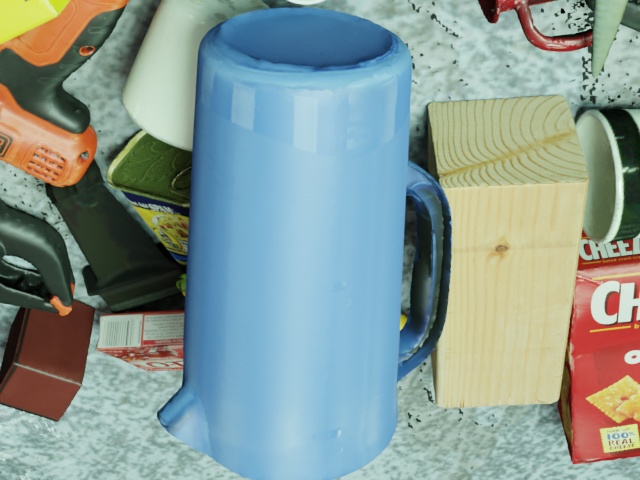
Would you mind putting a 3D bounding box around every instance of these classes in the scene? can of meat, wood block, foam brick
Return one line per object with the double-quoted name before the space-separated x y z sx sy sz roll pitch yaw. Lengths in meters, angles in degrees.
"can of meat" -0.074 -0.023 0.686 0.102 0.057 0.084 14 149 40
"wood block" 0.121 0.014 0.725 0.091 0.090 0.206 -3 132 2
"foam brick" -0.203 0.084 0.789 0.051 0.078 0.053 21 130 -20

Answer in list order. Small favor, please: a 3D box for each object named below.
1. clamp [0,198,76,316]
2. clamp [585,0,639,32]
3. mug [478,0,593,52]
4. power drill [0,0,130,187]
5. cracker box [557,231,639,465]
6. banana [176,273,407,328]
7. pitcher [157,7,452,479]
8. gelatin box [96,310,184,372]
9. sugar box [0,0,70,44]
"clamp" -0.228 -0.009 0.730 0.171 0.039 0.120 33 130 -32
"clamp" 0.275 -0.127 0.636 0.165 0.036 0.209 -31 128 24
"mug" 0.124 -0.156 0.560 0.081 0.117 0.093 -11 171 2
"power drill" -0.187 -0.131 0.610 0.184 0.057 0.188 26 128 -20
"cracker box" 0.262 0.071 0.792 0.164 0.072 0.214 -8 131 4
"banana" -0.020 0.049 0.772 0.197 0.070 0.037 13 103 -24
"pitcher" -0.004 0.001 0.594 0.145 0.149 0.243 12 121 13
"gelatin box" -0.107 0.076 0.785 0.089 0.030 0.073 -4 160 22
"sugar box" -0.223 -0.128 0.551 0.176 0.048 0.093 -21 121 22
